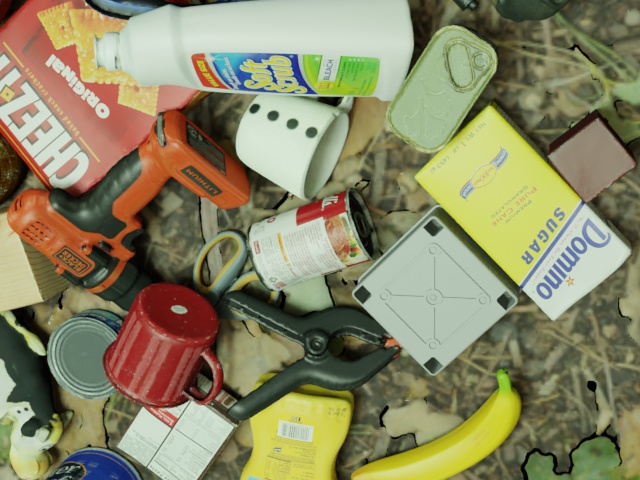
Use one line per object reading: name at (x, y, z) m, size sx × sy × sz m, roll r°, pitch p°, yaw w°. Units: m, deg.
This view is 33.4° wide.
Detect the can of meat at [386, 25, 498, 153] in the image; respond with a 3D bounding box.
can of meat at (0.106, -0.129, 0.892) m, size 0.057 × 0.083 × 0.102 m, roll 33°, pitch 108°, yaw 4°

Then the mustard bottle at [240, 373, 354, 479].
mustard bottle at (-0.028, 0.228, 1.025) m, size 0.096 × 0.058 × 0.192 m, roll 10°, pitch 105°, yaw 6°

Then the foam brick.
foam brick at (0.224, -0.070, 0.882) m, size 0.053 × 0.078 × 0.051 m, roll -39°, pitch 91°, yaw 19°

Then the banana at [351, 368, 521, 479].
banana at (0.118, 0.187, 0.986) m, size 0.069 × 0.037 × 0.198 m, roll 41°, pitch 115°, yaw -16°

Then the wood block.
wood block at (-0.353, 0.030, 1.039) m, size 0.206 × 0.090 × 0.091 m, roll -15°, pitch 100°, yaw 16°

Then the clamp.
clamp at (-0.010, 0.110, 0.973) m, size 0.171 × 0.039 × 0.120 m, roll 5°, pitch 74°, yaw 0°

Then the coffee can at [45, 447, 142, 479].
coffee can at (-0.243, 0.279, 1.046) m, size 0.103 × 0.140 × 0.103 m, roll 3°, pitch 104°, yaw 13°

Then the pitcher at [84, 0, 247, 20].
pitcher at (-0.081, -0.260, 0.856) m, size 0.242 × 0.149 × 0.145 m, roll 7°, pitch 69°, yaw -11°

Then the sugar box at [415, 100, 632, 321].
sugar box at (0.175, -0.025, 0.921) m, size 0.176 × 0.048 × 0.093 m, roll 46°, pitch 109°, yaw 1°

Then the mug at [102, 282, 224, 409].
mug at (-0.134, 0.101, 0.972) m, size 0.117 × 0.093 × 0.082 m, roll 41°, pitch 124°, yaw 20°

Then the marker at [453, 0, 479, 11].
marker at (0.087, -0.238, 0.904) m, size 0.121 × 0.020 × 0.020 m, roll 43°, pitch 109°, yaw 1°

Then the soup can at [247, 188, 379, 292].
soup can at (-0.006, 0.001, 0.960) m, size 0.102 × 0.068 × 0.068 m, roll -19°, pitch 98°, yaw 18°

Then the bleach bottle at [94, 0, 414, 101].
bleach bottle at (-0.055, -0.154, 0.872) m, size 0.250 × 0.103 × 0.068 m, roll -4°, pitch 70°, yaw -8°

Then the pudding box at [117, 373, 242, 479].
pudding box at (-0.135, 0.185, 1.046) m, size 0.090 × 0.039 × 0.114 m, roll 35°, pitch 118°, yaw 2°

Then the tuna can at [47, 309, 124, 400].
tuna can at (-0.224, 0.113, 1.057) m, size 0.086 × 0.033 × 0.086 m, roll 3°, pitch 104°, yaw 13°

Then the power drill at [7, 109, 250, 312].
power drill at (-0.156, -0.017, 0.963) m, size 0.188 × 0.057 × 0.184 m, roll -35°, pitch 129°, yaw 18°

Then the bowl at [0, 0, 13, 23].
bowl at (-0.326, -0.233, 0.952) m, size 0.162 × 0.055 × 0.162 m, roll -2°, pitch 85°, yaw 23°

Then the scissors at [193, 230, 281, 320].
scissors at (-0.108, 0.085, 1.032) m, size 0.096 × 0.016 × 0.202 m, roll 28°, pitch 108°, yaw 5°

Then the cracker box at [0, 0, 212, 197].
cracker box at (-0.200, -0.156, 0.966) m, size 0.214 × 0.072 × 0.164 m, roll -37°, pitch 93°, yaw 19°
